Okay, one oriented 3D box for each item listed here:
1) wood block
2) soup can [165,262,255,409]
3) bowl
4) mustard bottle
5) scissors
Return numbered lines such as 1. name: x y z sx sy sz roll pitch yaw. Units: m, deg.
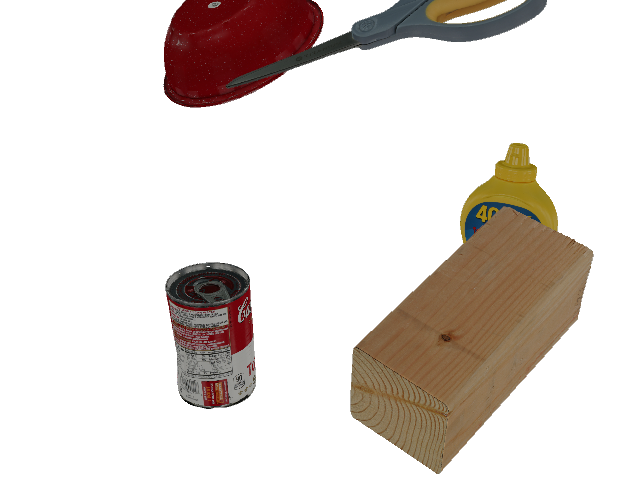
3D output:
1. wood block: 0.123 0.074 0.864 0.091 0.090 0.205 31 52 28
2. soup can: -0.089 0.079 0.876 0.068 0.102 0.068 -2 27 1
3. bowl: -0.081 -0.191 0.957 0.162 0.162 0.055 0 -44 34
4. mustard bottle: 0.188 -0.003 1.077 0.096 0.192 0.058 12 19 21
5. scissors: 0.040 -0.144 0.666 0.202 0.096 0.016 -7 -41 21
